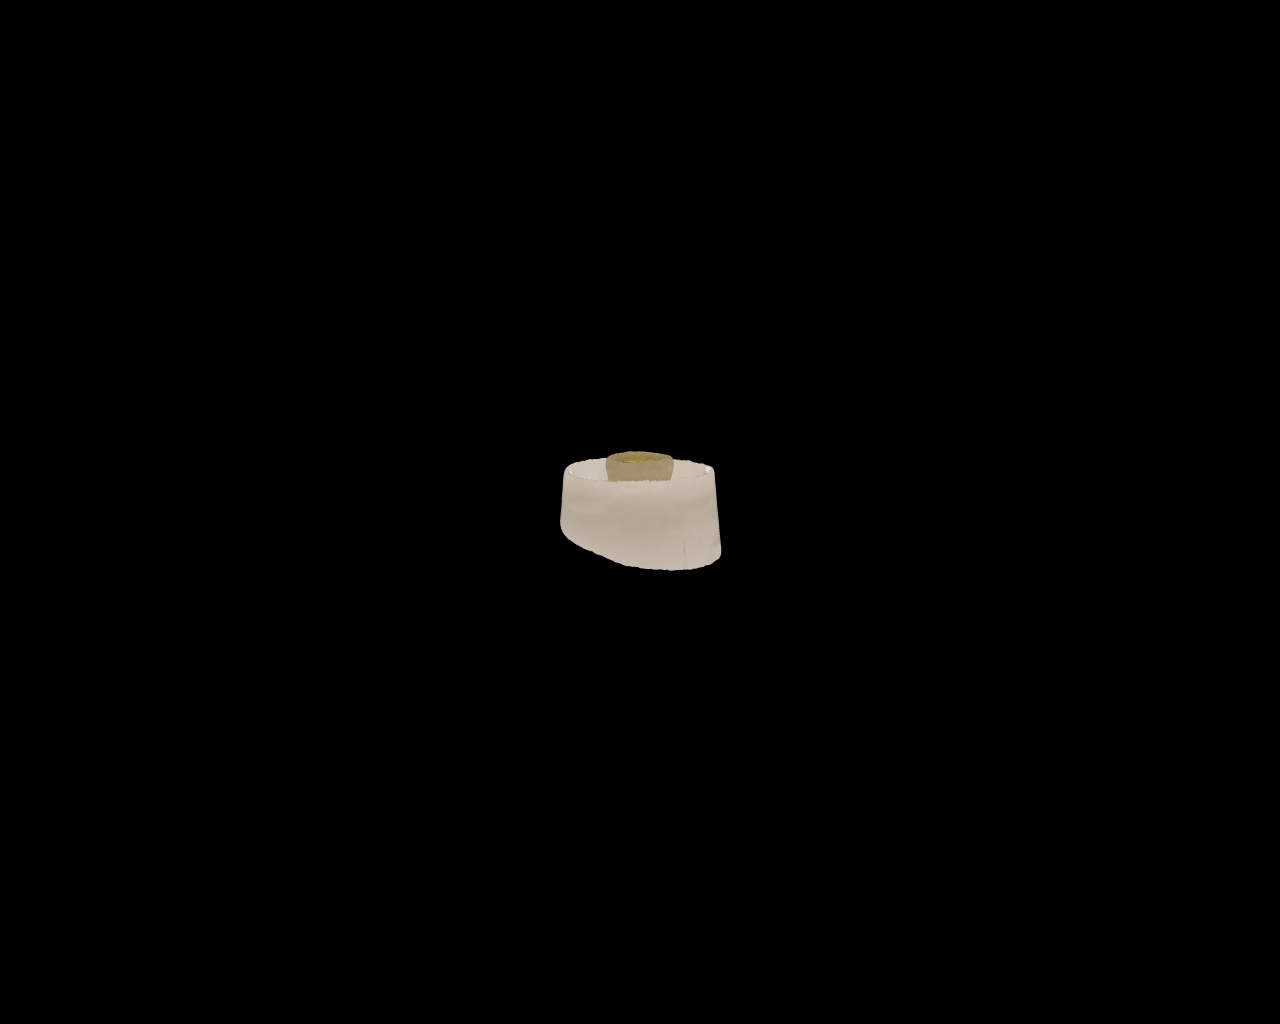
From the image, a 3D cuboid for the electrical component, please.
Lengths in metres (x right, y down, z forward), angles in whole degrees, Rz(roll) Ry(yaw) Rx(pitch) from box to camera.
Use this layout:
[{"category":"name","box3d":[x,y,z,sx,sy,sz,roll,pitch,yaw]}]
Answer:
[{"category":"electrical component","box3d":[0.001,-0.003,0.650,0.099,0.064,0.099,0,12,0]}]
